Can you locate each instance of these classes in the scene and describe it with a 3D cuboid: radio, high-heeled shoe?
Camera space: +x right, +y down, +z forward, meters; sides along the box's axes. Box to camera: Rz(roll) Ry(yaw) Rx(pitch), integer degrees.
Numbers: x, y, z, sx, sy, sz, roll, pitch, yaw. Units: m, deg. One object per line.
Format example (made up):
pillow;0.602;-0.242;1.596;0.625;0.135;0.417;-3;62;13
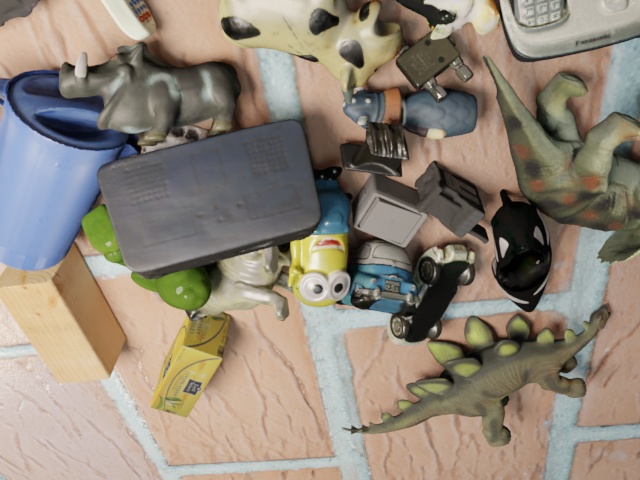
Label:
radio;-0.117;-0.044;0.608;0.230;0.073;0.131;-16;82;-7
high-heeled shoe;0.275;0.043;0.711;0.086;0.145;0.248;-18;122;16

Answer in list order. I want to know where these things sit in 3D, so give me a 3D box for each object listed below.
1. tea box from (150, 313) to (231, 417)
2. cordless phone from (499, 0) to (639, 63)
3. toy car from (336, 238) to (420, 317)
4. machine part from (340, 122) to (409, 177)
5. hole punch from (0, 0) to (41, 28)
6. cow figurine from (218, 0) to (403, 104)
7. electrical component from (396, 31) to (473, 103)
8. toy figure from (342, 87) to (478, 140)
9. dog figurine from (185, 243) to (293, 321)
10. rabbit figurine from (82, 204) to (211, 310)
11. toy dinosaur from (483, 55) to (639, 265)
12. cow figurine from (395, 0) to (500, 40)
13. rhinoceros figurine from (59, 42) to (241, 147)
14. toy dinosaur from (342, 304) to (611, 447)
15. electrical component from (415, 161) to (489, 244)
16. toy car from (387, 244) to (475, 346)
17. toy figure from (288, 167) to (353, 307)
tea box;-0.211;0.196;0.872;0.068;0.098;0.169;23;122;-16
cordless phone;0.245;-0.277;0.515;0.147;0.089;0.184;-11;121;10
toy car;0.079;0.049;0.743;0.109;0.161;0.103;10;82;-8
machine part;0.067;-0.100;0.633;0.084;0.139;0.039;16;83;-5
hole punch;-0.369;-0.276;0.542;0.142;0.092;0.115;-17;154;11
cow figurine;-0.010;-0.221;0.559;0.195;0.085;0.127;10;132;0
electrical component;0.121;-0.200;0.592;0.063;0.021;0.094;-38;84;5
toy figure;0.103;-0.146;0.625;0.155;0.064;0.057;1;129;1
dog figurine;-0.125;0.030;0.755;0.191;0.121;0.172;-1;94;23
rabbit figurine;-0.214;0.025;0.702;0.170;0.121;0.159;55;155;-2
toy dinosaur;0.329;-0.070;0.650;0.405;0.131;0.192;22;124;-7
cow figurine;0.106;-0.259;0.538;0.098;0.068;0.167;-32;117;29
rhinoceros figurine;-0.181;-0.161;0.588;0.190;0.073;0.112;-4;98;-17
toy dinosaur;0.258;0.235;0.887;0.471;0.105;0.198;-39;110;16
electrical component;0.181;-0.042;0.694;0.119;0.075;0.047;30;124;-12
toy car;0.162;0.084;0.797;0.073;0.056;0.201;4;128;-22
toy figure;0.002;-0.002;0.698;0.082;0.089;0.180;-2;91;8
